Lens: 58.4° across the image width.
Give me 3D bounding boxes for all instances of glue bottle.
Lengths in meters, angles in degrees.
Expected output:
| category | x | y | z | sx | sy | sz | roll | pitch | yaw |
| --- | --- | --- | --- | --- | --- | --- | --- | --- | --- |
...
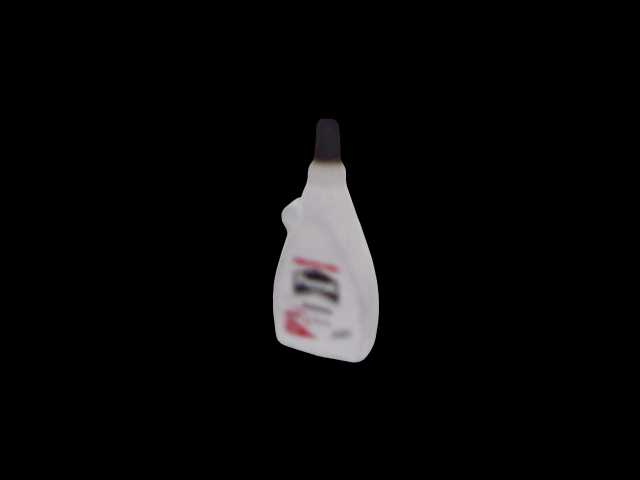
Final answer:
| category | x | y | z | sx | sy | sz | roll | pitch | yaw |
| --- | --- | --- | --- | --- | --- | --- | --- | --- | --- |
| glue bottle | 0.004 | 0.001 | 0.400 | 0.078 | 0.173 | 0.037 | 8 | 26 | 18 |
